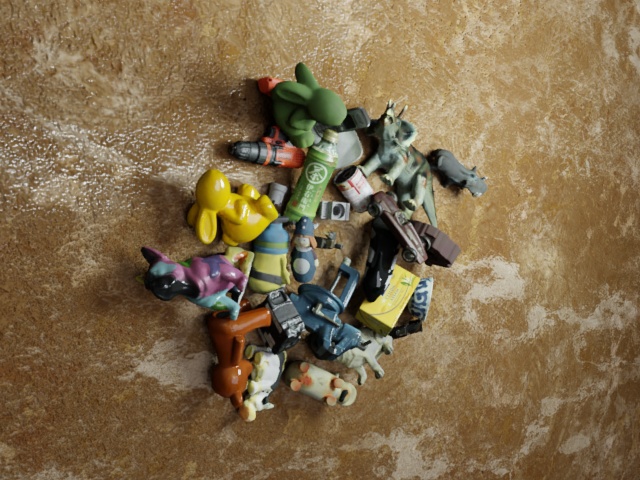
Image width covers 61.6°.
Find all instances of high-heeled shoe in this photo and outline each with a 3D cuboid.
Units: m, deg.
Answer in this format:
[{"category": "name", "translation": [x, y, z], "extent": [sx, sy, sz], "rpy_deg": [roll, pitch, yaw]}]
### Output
[{"category": "high-heeled shoe", "translation": [0.157, 0.041, 1.353], "extent": [0.249, 0.086, 0.145], "rpy_deg": [-62, 161, -56]}]

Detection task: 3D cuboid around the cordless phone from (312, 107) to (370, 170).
[{"category": "cordless phone", "translation": [0.063, -0.238, 1.220], "extent": [0.089, 0.184, 0.146], "rpy_deg": [-44, 117, -28]}]

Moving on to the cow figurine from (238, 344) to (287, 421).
[{"category": "cow figurine", "translation": [-0.131, 0.326, 1.224], "extent": [0.098, 0.068, 0.167], "rpy_deg": [13, 89, -41]}]

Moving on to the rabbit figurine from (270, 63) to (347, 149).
[{"category": "rabbit figurine", "translation": [-0.016, -0.280, 1.098], "extent": [0.121, 0.170, 0.159], "rpy_deg": [-51, 124, -20]}]

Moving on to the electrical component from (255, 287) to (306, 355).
[{"category": "electrical component", "translation": [-0.093, 0.184, 1.188], "extent": [0.058, 0.134, 0.115], "rpy_deg": [-17, 68, -31]}]

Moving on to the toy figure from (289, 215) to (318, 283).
[{"category": "toy figure", "translation": [-0.035, 0.022, 1.203], "extent": [0.064, 0.058, 0.154], "rpy_deg": [-7, 119, -16]}]

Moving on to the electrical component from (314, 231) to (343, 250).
[{"category": "electrical component", "translation": [-0.003, -0.004, 1.258], "extent": [0.078, 0.102, 0.045], "rpy_deg": [5, 96, -60]}]

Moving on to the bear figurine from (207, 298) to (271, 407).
[{"category": "bear figurine", "translation": [-0.175, 0.242, 1.152], "extent": [0.132, 0.120, 0.195], "rpy_deg": [-18, 107, -36]}]

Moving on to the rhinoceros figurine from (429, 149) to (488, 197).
[{"category": "rhinoceros figurine", "translation": [0.386, -0.187, 1.492], "extent": [0.190, 0.112, 0.073], "rpy_deg": [33, 74, -24]}]

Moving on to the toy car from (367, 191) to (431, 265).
[{"category": "toy car", "translation": [0.194, -0.033, 1.286], "extent": [0.202, 0.053, 0.089], "rpy_deg": [54, 41, 6]}]

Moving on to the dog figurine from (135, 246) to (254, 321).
[{"category": "dog figurine", "translation": [-0.253, 0.066, 1.087], "extent": [0.219, 0.192, 0.108], "rpy_deg": [18, 119, -9]}]

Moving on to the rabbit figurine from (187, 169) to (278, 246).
[{"category": "rabbit figurine", "translation": [-0.199, -0.072, 1.101], "extent": [0.162, 0.122, 0.173], "rpy_deg": [-39, 139, 0]}]

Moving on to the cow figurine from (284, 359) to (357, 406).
[{"category": "cow figurine", "translation": [0.002, 0.349, 1.296], "extent": [0.195, 0.127, 0.085], "rpy_deg": [27, 79, -19]}]

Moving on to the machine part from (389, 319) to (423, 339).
[{"category": "machine part", "translation": [0.225, 0.245, 1.458], "extent": [0.139, 0.084, 0.039], "rpy_deg": [-6, 71, -43]}]

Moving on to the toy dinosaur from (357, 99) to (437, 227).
[{"category": "toy dinosaur", "translation": [0.225, -0.180, 1.385], "extent": [0.404, 0.131, 0.192], "rpy_deg": [45, 70, -36]}]

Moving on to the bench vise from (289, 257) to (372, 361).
[{"category": "bench vise", "translation": [0.038, 0.150, 1.259], "extent": [0.224, 0.128, 0.240], "rpy_deg": [24, 60, 9]}]

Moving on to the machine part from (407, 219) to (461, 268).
[{"category": "machine part", "translation": [0.276, 0.011, 1.405], "extent": [0.179, 0.179, 0.056], "rpy_deg": [38, 75, -31]}]

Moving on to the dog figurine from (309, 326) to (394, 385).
[{"category": "dog figurine", "translation": [0.076, 0.247, 1.346], "extent": [0.190, 0.121, 0.172], "rpy_deg": [39, 38, -14]}]

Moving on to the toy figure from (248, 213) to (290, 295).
[{"category": "toy figure", "translation": [-0.115, 0.032, 1.193], "extent": [0.089, 0.082, 0.180], "rpy_deg": [1, 102, -17]}]

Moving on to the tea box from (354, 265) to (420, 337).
[{"category": "tea box", "translation": [0.171, 0.148, 1.362], "extent": [0.098, 0.068, 0.169], "rpy_deg": [29, 58, 9]}]
